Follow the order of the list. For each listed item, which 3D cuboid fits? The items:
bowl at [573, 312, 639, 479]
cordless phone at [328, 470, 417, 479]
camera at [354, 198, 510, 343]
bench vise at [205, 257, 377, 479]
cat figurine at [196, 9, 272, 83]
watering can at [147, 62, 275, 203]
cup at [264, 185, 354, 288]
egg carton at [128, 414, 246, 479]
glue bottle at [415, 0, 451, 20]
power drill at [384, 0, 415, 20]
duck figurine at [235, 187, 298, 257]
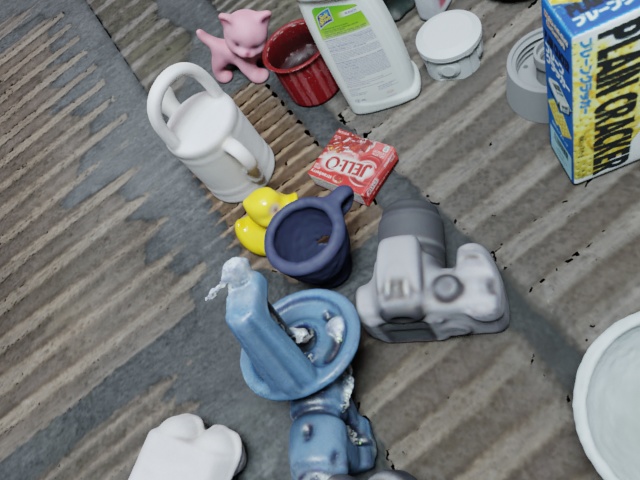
[{"bbox_3d":[0.285,0.138,0.440,0.167,0.075,0.167,-11,59,19],"label":"bowl"},{"bbox_3d":[0.068,0.236,0.416,0.147,0.186,0.094,35,81,34],"label":"cordless phone"},{"bbox_3d":[0.105,0.022,0.569,0.143,0.101,0.137,-8,60,20],"label":"camera"},{"bbox_3d":[-0.011,0.113,0.497,0.121,0.220,0.207,-33,55,5],"label":"bench vise"},{"bbox_3d":[-0.120,-0.291,0.833,0.127,0.118,0.067,7,66,27],"label":"cat figurine"},{"bbox_3d":[-0.148,-0.138,0.713,0.172,0.195,0.101,10,68,28],"label":"watering can"},{"bbox_3d":[0.006,0.002,0.628,0.091,0.095,0.118,34,80,34],"label":"cup"},{"bbox_3d":[-0.139,0.254,0.569,0.107,0.070,0.150,9,67,28],"label":"egg carton"},{"bbox_3d":[0.135,-0.370,0.728,0.037,0.174,0.078,15,70,30],"label":"glue bottle"},{"bbox_3d":[0.060,-0.407,0.760,0.075,0.209,0.229,-18,57,15],"label":"power drill"},{"bbox_3d":[-0.060,-0.029,0.680,0.104,0.086,0.077,-12,59,18],"label":"duck figurine"}]
